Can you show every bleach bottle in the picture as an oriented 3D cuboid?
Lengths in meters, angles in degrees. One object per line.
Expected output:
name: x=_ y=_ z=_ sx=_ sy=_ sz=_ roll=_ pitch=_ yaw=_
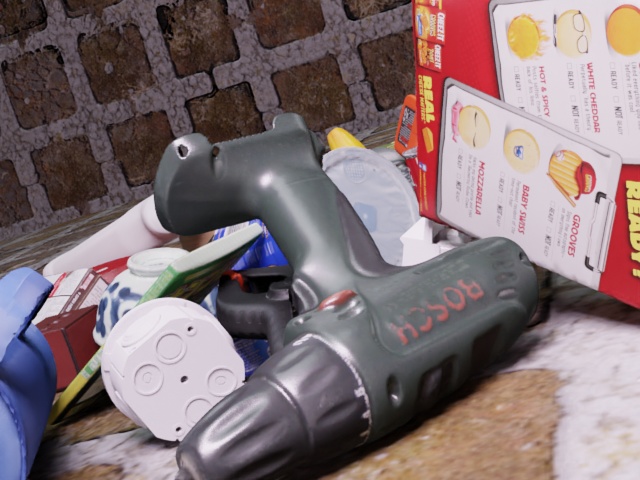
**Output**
bleach bottle: x=-0.220 y=0.002 z=1.221 sx=0.102 sy=0.068 sz=0.251 roll=-31 pitch=0 yaw=-43

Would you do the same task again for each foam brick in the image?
foam brick: x=-0.215 y=0.092 z=0.900 sx=0.053 sy=0.051 sz=0.078 roll=-16 pitch=9 yaw=12

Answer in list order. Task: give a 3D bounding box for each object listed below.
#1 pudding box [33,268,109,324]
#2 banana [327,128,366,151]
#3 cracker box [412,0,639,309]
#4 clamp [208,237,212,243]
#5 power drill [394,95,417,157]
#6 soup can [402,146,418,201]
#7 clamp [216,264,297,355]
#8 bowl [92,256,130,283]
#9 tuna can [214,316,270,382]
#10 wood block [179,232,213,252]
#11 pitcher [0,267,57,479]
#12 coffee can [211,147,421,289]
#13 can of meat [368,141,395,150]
pudding box: x=-0.262 y=0.076 z=1.034 sx=0.114 sy=0.039 sz=0.090 roll=-12 pitch=40 yaw=44
banana: x=0.055 y=-0.023 z=0.888 sx=0.037 sy=0.069 sz=0.198 roll=-30 pitch=40 yaw=4
cracker box: x=0.145 y=-0.065 z=0.577 sx=0.072 sy=0.164 sz=0.214 roll=-22 pitch=30 yaw=-33
clamp: x=-0.082 y=0.013 z=1.042 sx=0.210 sy=0.036 sz=0.164 roll=-36 pitch=31 yaw=56
power drill: x=0.170 y=-0.081 z=0.972 sx=0.187 sy=0.057 sz=0.184 roll=12 pitch=10 yaw=-11
soup can: x=0.111 y=-0.029 z=0.832 sx=0.068 sy=0.102 sz=0.068 roll=-18 pitch=8 yaw=3
clamp: x=-0.020 y=0.047 z=0.673 sx=0.120 sy=0.039 sz=0.172 roll=-21 pitch=15 yaw=-40
bowl: x=-0.225 y=0.056 z=1.140 sx=0.162 sy=0.055 sz=0.162 roll=-18 pitch=9 yaw=3
tuna can: x=-0.067 y=0.077 z=0.753 sx=0.086 sy=0.034 sz=0.086 roll=-18 pitch=9 yaw=3
wood block: x=-0.077 y=-0.020 z=1.200 sx=0.090 sy=0.091 sz=0.206 roll=-23 pitch=10 yaw=-32
pitcher: x=-0.215 y=0.093 z=0.623 sx=0.149 sy=0.145 sz=0.243 roll=-10 pitch=5 yaw=-6
coffee can: x=-0.005 y=0.001 z=0.797 sx=0.102 sy=0.103 sz=0.141 roll=-24 pitch=-1 yaw=-37
can of meat: x=0.063 y=-0.056 z=1.166 sx=0.101 sy=0.084 sz=0.058 roll=-24 pitch=11 yaw=-38
